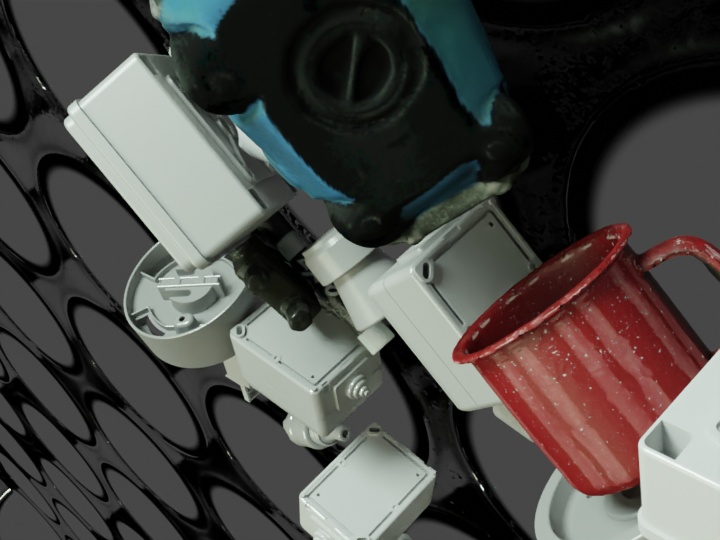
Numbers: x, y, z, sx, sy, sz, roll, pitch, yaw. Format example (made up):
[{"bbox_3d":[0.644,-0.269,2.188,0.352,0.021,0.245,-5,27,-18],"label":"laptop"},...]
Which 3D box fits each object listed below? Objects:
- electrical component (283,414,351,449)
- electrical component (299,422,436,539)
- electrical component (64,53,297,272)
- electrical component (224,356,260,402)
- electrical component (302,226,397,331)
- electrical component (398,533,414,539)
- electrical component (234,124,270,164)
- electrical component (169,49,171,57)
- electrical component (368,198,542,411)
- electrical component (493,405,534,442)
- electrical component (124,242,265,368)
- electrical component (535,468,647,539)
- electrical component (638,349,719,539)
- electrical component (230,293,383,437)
[{"bbox_3d":[-0.029,0.119,0.816,0.061,0.035,0.035,4,129,52],"label":"electrical component"},{"bbox_3d":[0.001,0.170,0.768,0.062,0.096,0.061,37,151,22],"label":"electrical component"},{"bbox_3d":[-0.095,-0.062,0.600,0.108,0.056,0.108,51,-169,-4],"label":"electrical component"},{"bbox_3d":[-0.068,0.064,0.795,0.064,0.042,0.081,26,146,31],"label":"electrical component"},{"bbox_3d":[0.000,0.000,0.606,0.055,0.045,0.045,52,153,-5],"label":"electrical component"},{"bbox_3d":[0.021,0.267,0.864,0.061,0.096,0.061,46,153,5],"label":"electrical component"},{"bbox_3d":[-0.033,-0.073,0.563,0.062,0.043,0.043,24,144,37],"label":"electrical component"},{"bbox_3d":[-0.075,-0.136,0.537,0.076,0.047,0.065,47,153,5],"label":"electrical component"},{"bbox_3d":[0.051,0.014,0.529,0.096,0.062,0.061,51,153,-5],"label":"electrical component"},{"bbox_3d":[0.102,0.077,0.561,0.065,0.044,0.044,34,150,36],"label":"electrical component"},{"bbox_3d":[-0.113,0.016,0.740,0.099,0.099,0.064,31,155,30],"label":"electrical component"},{"bbox_3d":[0.138,0.105,0.474,0.060,0.108,0.108,47,154,-10],"label":"electrical component"},{"bbox_3d":[0.170,0.067,0.371,0.109,0.109,0.056,24,142,39],"label":"electrical component"},{"bbox_3d":[-0.029,0.064,0.713,0.096,0.062,0.061,31,148,31],"label":"electrical component"}]
